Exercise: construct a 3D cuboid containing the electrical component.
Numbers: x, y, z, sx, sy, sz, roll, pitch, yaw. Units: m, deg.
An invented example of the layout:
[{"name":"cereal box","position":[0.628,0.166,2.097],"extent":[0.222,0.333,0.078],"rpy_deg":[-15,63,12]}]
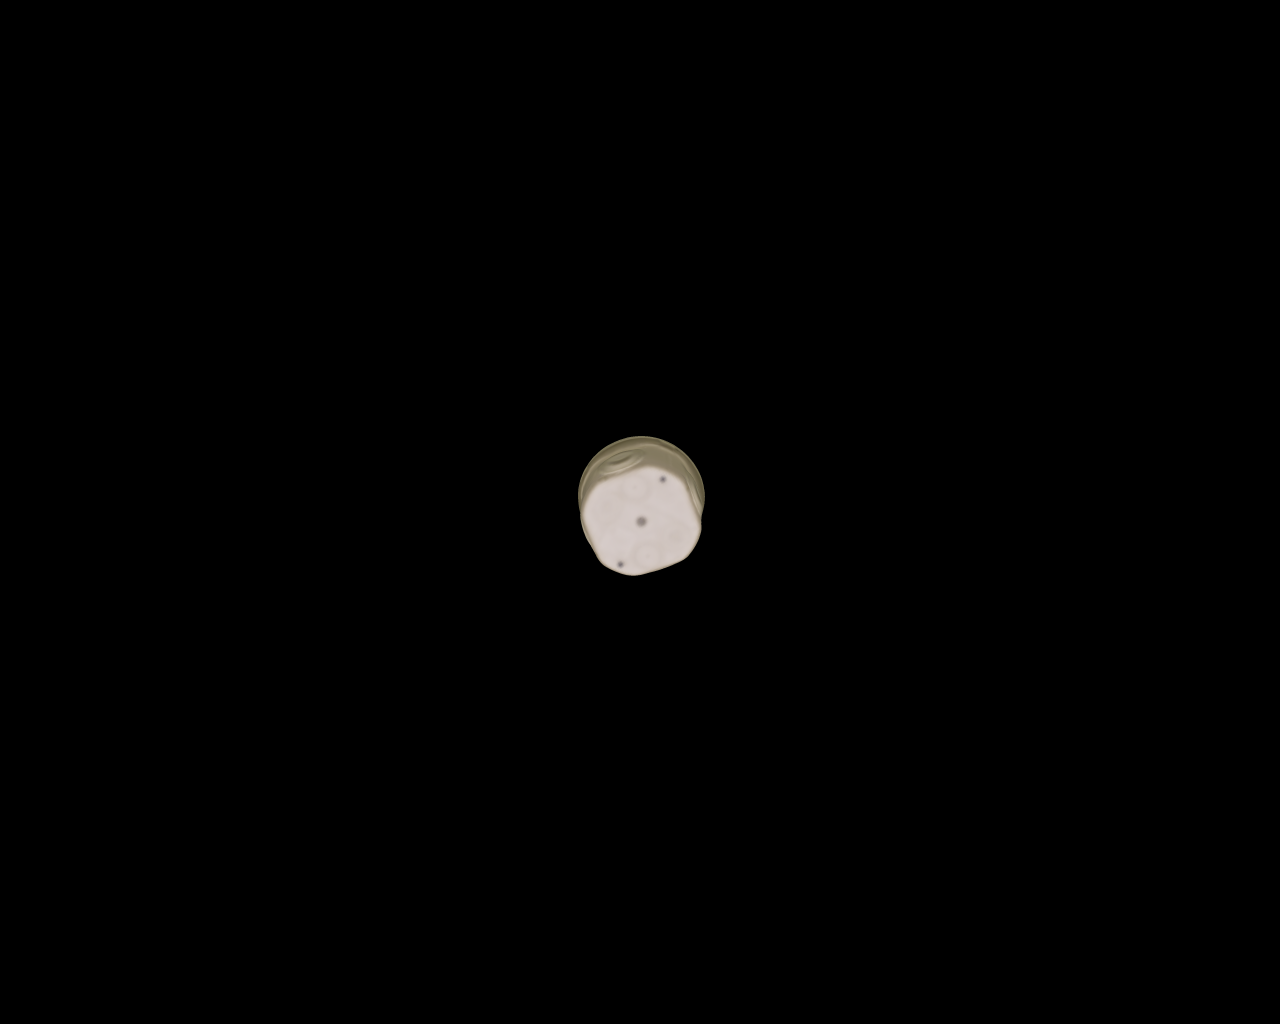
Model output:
[{"name":"electrical component","position":[0.001,-0.003,0.650],"extent":[0.080,0.080,0.051],"rpy_deg":[0,21,0]}]
